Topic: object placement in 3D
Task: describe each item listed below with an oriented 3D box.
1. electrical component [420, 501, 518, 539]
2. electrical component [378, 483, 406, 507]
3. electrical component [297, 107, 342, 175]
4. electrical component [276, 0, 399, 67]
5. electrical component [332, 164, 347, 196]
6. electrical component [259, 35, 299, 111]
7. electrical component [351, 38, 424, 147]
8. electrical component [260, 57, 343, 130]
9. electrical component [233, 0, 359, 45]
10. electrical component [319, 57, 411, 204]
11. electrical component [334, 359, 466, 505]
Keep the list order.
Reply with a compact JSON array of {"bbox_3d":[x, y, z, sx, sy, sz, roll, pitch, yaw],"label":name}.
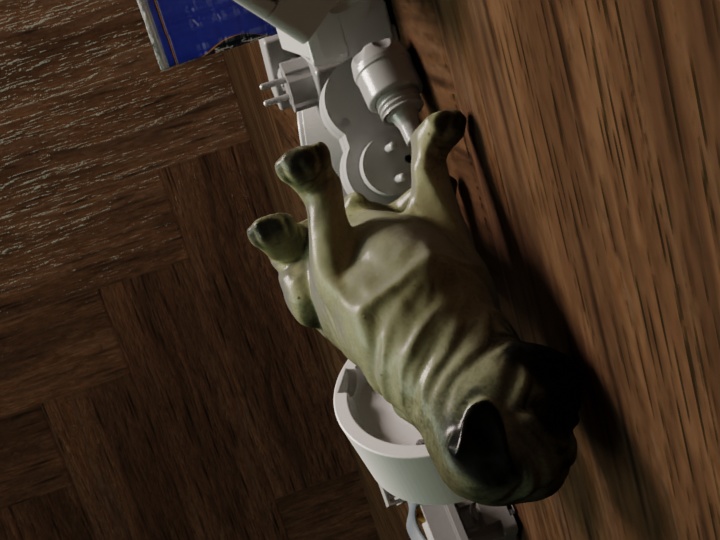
[{"bbox_3d":[0.081,0.187,0.789,0.081,0.064,0.042,81,168,-59],"label":"electrical component"},{"bbox_3d":[0.044,0.146,0.992,0.063,0.079,0.121,-49,57,58],"label":"electrical component"},{"bbox_3d":[-0.016,-0.114,0.864,0.099,0.064,0.099,-7,-90,-88],"label":"electrical component"},{"bbox_3d":[-0.023,-0.166,0.661,0.096,0.061,0.061,-123,15,-68],"label":"electrical component"},{"bbox_3d":[0.001,-0.047,0.797,0.042,0.064,0.081,78,171,-60],"label":"electrical component"},{"bbox_3d":[-0.059,-0.184,0.997,0.083,0.047,0.075,78,171,-50],"label":"electrical component"},{"bbox_3d":[0.020,-0.098,0.609,0.035,0.035,0.061,89,159,-71],"label":"electrical component"},{"bbox_3d":[-0.035,-0.138,0.782,0.065,0.077,0.047,82,168,-60],"label":"electrical component"},{"bbox_3d":[-0.037,-0.188,0.553,0.062,0.089,0.150,27,-160,-30],"label":"electrical component"},{"bbox_3d":[0.017,-0.063,0.654,0.074,0.052,0.138,-171,63,-83],"label":"electrical component"},{"bbox_3d":[0.045,0.081,0.603,0.108,0.108,0.060,-116,4,-52],"label":"electrical component"}]
